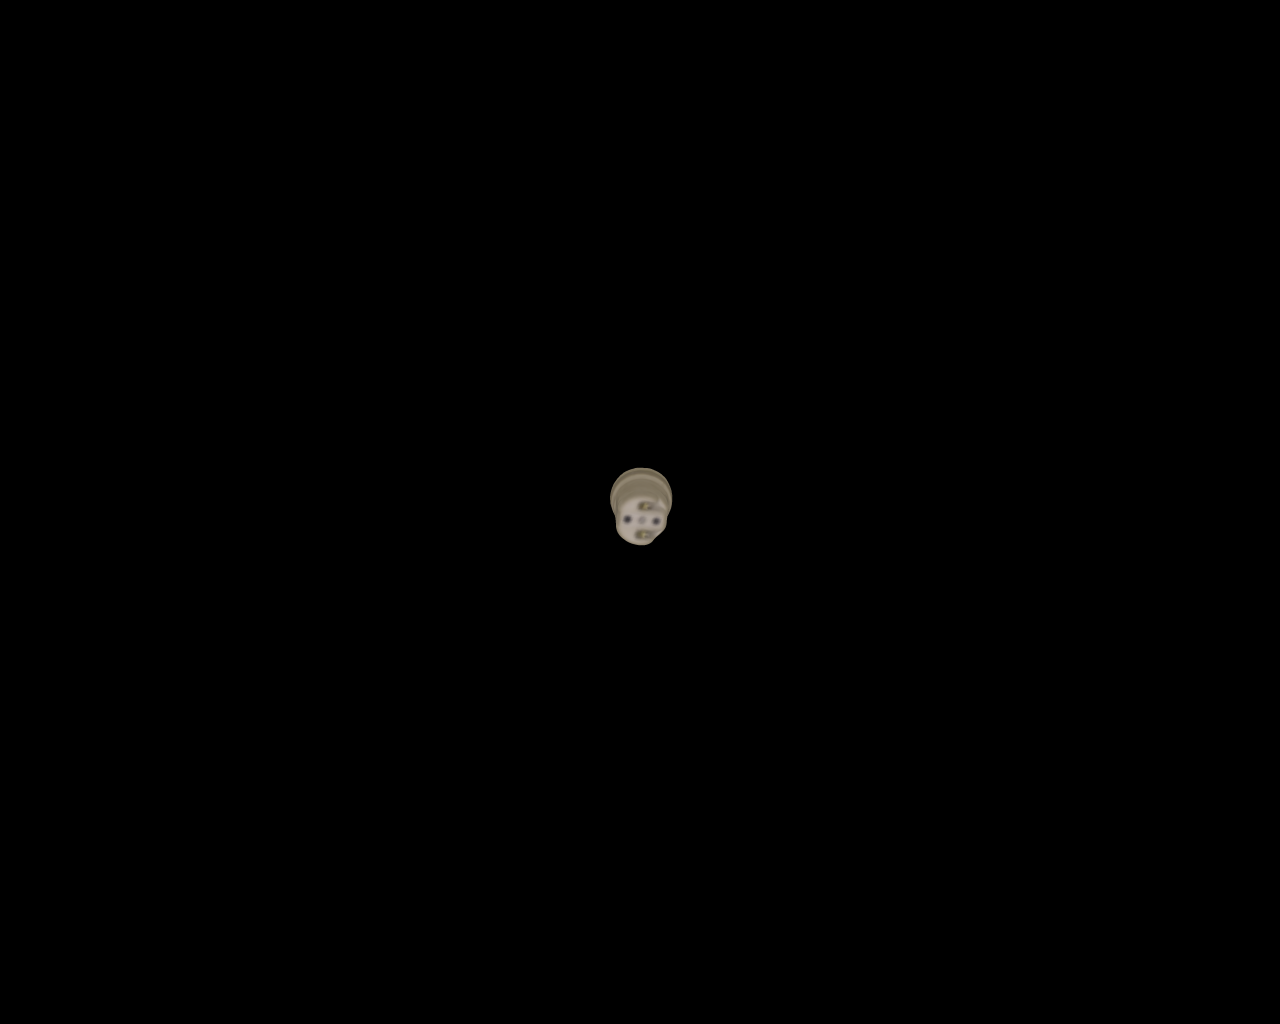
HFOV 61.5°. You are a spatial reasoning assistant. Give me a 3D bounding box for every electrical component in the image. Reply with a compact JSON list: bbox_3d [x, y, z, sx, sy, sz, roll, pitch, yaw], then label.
[{"bbox_3d":[0.001,-0.003,0.650,0.040,0.040,0.046,0,20,0],"label":"electrical component"}]
